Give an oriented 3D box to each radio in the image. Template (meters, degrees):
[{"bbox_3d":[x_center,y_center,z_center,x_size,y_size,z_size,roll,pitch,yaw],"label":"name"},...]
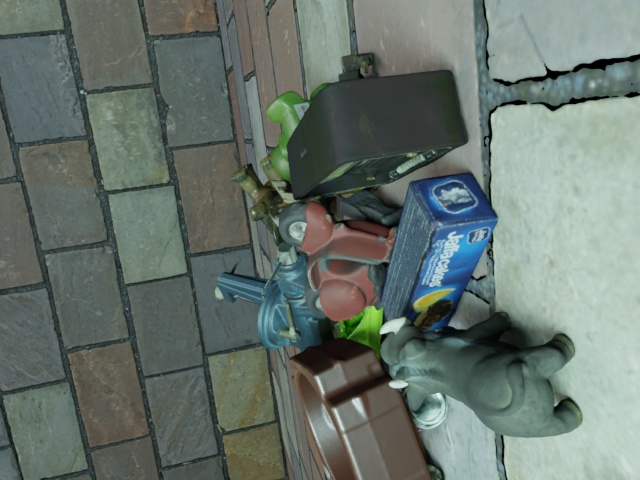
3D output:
[{"bbox_3d":[0.045,-0.098,0.555,0.229,0.131,0.073,169,91,-78],"label":"radio"}]

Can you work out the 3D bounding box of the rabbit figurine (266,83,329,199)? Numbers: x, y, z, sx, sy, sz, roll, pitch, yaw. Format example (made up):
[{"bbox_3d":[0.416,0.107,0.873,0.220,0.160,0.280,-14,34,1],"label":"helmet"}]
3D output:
[{"bbox_3d":[-0.015,-0.141,0.850,0.159,0.121,0.170,57,150,4],"label":"rabbit figurine"}]

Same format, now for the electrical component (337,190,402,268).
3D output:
[{"bbox_3d":[0.053,-0.023,0.682,0.119,0.048,0.074,30,134,37],"label":"electrical component"}]

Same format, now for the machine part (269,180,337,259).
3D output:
[{"bbox_3d":[-0.002,-0.002,0.816,0.243,0.079,0.079,51,-173,-34],"label":"machine part"}]

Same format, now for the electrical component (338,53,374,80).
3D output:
[{"bbox_3d":[0.052,-0.181,0.679,0.078,0.045,0.102,-10,-87,-74],"label":"electrical component"}]

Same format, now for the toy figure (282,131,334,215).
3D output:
[{"bbox_3d":[-0.019,-0.124,0.956,0.089,0.082,0.180,116,144,-76],"label":"toy figure"}]

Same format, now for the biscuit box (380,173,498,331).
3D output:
[{"bbox_3d":[0.109,0.026,0.533,0.202,0.059,0.063,95,162,-52],"label":"biscuit box"}]

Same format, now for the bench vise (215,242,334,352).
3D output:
[{"bbox_3d":[-0.076,0.087,0.837,0.129,0.241,0.223,-59,-36,-30],"label":"bench vise"}]

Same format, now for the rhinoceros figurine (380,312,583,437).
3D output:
[{"bbox_3d":[0.118,0.108,0.439,0.190,0.112,0.073,-172,70,-69],"label":"rhinoceros figurine"}]

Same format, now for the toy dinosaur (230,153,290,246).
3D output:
[{"bbox_3d":[-0.083,-0.074,1.081,0.471,0.105,0.198,-73,-38,-77],"label":"toy dinosaur"}]

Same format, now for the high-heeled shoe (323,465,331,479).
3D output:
[{"bbox_3d":[0.039,0.326,0.874,0.145,0.086,0.249,53,-145,-58],"label":"high-heeled shoe"}]

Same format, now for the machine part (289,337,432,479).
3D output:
[{"bbox_3d":[0.045,0.226,0.653,0.201,0.087,0.201,164,86,-75],"label":"machine part"}]

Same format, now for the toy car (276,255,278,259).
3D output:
[{"bbox_3d":[-0.048,0.060,1.193,0.109,0.103,0.162,101,154,-57],"label":"toy car"}]

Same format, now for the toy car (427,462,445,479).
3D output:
[{"bbox_3d":[0.114,0.294,0.741,0.202,0.053,0.089,-118,36,-60],"label":"toy car"}]

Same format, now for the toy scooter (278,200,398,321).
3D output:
[{"bbox_3d":[0.038,0.027,0.625,0.075,0.135,0.183,-71,-29,-44],"label":"toy scooter"}]
